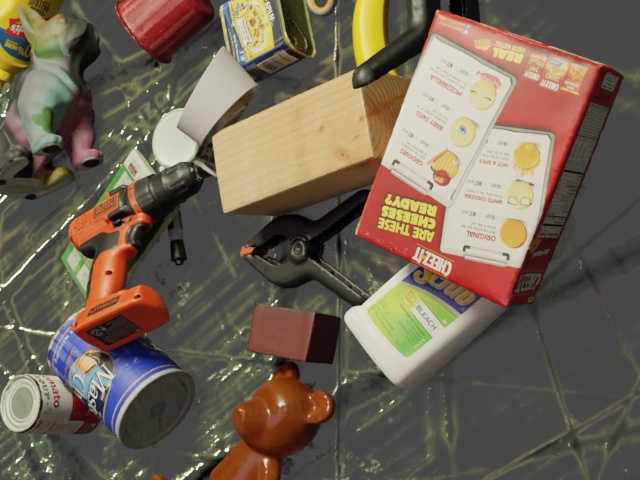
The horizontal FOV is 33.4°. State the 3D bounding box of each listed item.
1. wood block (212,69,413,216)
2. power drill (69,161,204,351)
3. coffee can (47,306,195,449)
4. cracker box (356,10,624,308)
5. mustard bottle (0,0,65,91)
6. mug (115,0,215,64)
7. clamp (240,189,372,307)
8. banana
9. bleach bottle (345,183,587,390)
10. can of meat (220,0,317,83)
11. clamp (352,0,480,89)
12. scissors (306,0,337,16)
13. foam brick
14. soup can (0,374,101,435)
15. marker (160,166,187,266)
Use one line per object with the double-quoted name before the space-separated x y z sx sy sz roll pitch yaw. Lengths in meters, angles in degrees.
"wood block" -0.004 -0.093 1.076 0.207 0.090 0.090 -18 76 40
"power drill" -0.200 0.015 1.158 0.185 0.057 0.187 -28 44 25
"coffee can" -0.222 0.150 1.190 0.140 0.102 0.103 36 101 32
"cracker box" 0.144 -0.072 0.928 0.164 0.072 0.214 27 105 32
"mustard bottle" -0.390 -0.280 1.380 0.058 0.096 0.192 27 96 32
"mug" -0.179 -0.274 1.257 0.082 0.093 0.117 -37 28 16
"clamp" -0.007 0.001 1.117 0.172 0.039 0.120 9 82 34
"banana" 0.069 -0.197 1.109 0.070 0.037 0.198 -21 71 9
"bleach bottle" 0.143 0.025 1.004 0.251 0.068 0.103 -46 62 15
"can of meat" -0.059 -0.234 1.183 0.084 0.057 0.102 -22 70 30
"clamp" 0.105 -0.195 1.025 0.036 0.164 0.210 -4 69 46
"scissors" -0.017 -0.321 1.194 0.202 0.016 0.096 45 119 41
"foam brick" -0.026 0.097 1.104 0.078 0.052 0.051 6 85 34
"soup can" -0.310 0.191 1.240 0.069 0.102 0.068 -7 77 32
"marker" -0.170 -0.029 1.239 0.020 0.020 0.121 -18 72 29
